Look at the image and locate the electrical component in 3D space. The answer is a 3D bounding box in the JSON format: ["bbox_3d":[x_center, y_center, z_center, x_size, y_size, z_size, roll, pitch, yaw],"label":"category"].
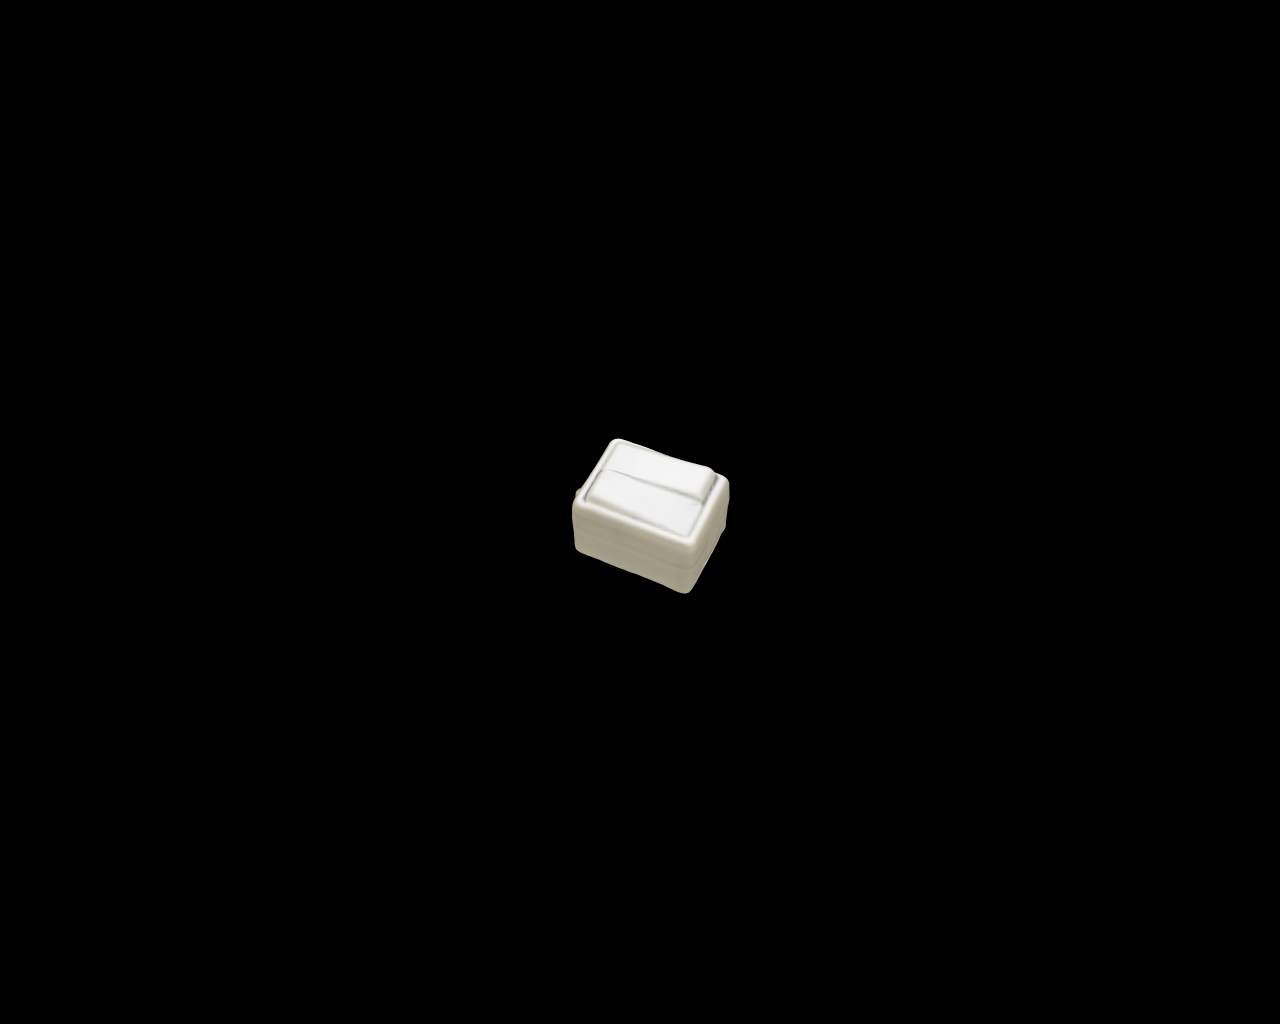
[{"bbox_3d":[0.001,-0.003,0.650,0.096,0.062,0.061,21,-34,15],"label":"electrical component"}]
